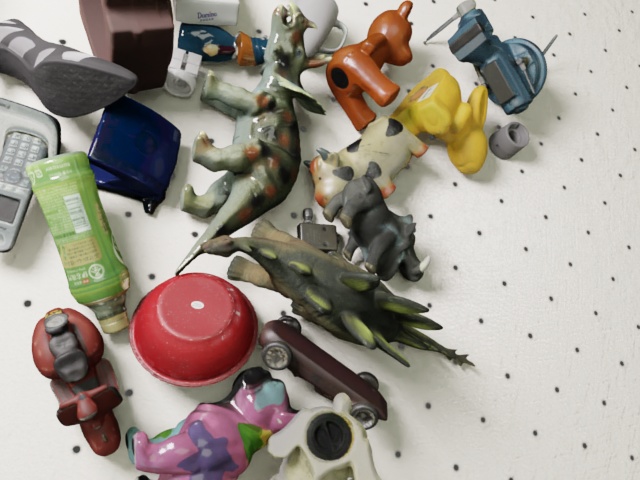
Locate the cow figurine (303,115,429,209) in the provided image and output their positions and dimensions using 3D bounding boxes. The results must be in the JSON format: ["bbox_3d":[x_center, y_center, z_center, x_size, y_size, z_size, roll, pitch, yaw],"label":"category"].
[{"bbox_3d":[0.063,-0.118,0.828,0.127,0.085,0.195,46,67,-7],"label":"cow figurine"}]

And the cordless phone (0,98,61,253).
[{"bbox_3d":[-0.411,-0.082,0.656,0.146,0.089,0.184,15,73,-14],"label":"cordless phone"}]

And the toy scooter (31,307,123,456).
[{"bbox_3d":[-0.268,0.152,0.597,0.075,0.135,0.184,-23,80,-23],"label":"toy scooter"}]

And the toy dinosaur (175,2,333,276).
[{"bbox_3d":[-0.087,-0.130,0.769,0.192,0.131,0.404,10,76,-15],"label":"toy dinosaur"}]

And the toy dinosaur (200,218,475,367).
[{"bbox_3d":[0.045,0.086,0.690,0.471,0.199,0.105,26,90,-44],"label":"toy dinosaur"}]

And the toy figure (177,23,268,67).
[{"bbox_3d":[-0.140,-0.300,0.833,0.154,0.058,0.064,5,70,-19],"label":"toy figure"}]

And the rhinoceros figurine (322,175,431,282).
[{"bbox_3d":[0.087,-0.008,0.784,0.112,0.073,0.190,-44,116,-15],"label":"rhinoceros figurine"}]

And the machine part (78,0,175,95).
[{"bbox_3d":[-0.264,-0.316,0.715,0.087,0.201,0.201,-16,77,-25],"label":"machine part"}]

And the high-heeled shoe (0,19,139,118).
[{"bbox_3d":[-0.337,-0.237,0.699,0.249,0.086,0.145,4,51,5],"label":"high-heeled shoe"}]

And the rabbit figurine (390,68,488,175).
[{"bbox_3d":[0.220,-0.191,0.906,0.173,0.122,0.162,46,54,-15],"label":"rabbit figurine"}]

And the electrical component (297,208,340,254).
[{"bbox_3d":[-0.002,-0.002,0.801,0.063,0.021,0.094,2,71,-18],"label":"electrical component"}]

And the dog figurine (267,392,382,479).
[{"bbox_3d":[-0.008,0.273,0.619,0.121,0.190,0.172,33,68,11],"label":"dog figurine"}]

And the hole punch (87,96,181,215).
[{"bbox_3d":[-0.250,-0.121,0.722,0.116,0.092,0.142,15,65,-18],"label":"hole punch"}]

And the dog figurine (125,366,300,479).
[{"bbox_3d":[-0.108,0.257,0.635,0.219,0.108,0.191,-8,74,-24],"label":"dog figurine"}]

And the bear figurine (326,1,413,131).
[{"bbox_3d":[0.103,-0.292,0.884,0.132,0.120,0.196,50,59,-2],"label":"bear figurine"}]

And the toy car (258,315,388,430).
[{"bbox_3d":[0.004,0.177,0.711,0.202,0.089,0.053,37,104,-7],"label":"toy car"}]

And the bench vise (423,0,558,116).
[{"bbox_3d":[0.333,-0.332,0.979,0.240,0.129,0.224,-20,69,-44],"label":"bench vise"}]

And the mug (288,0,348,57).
[{"bbox_3d":[-0.014,-0.338,0.883,0.109,0.081,0.107,26,77,-17],"label":"mug"}]
